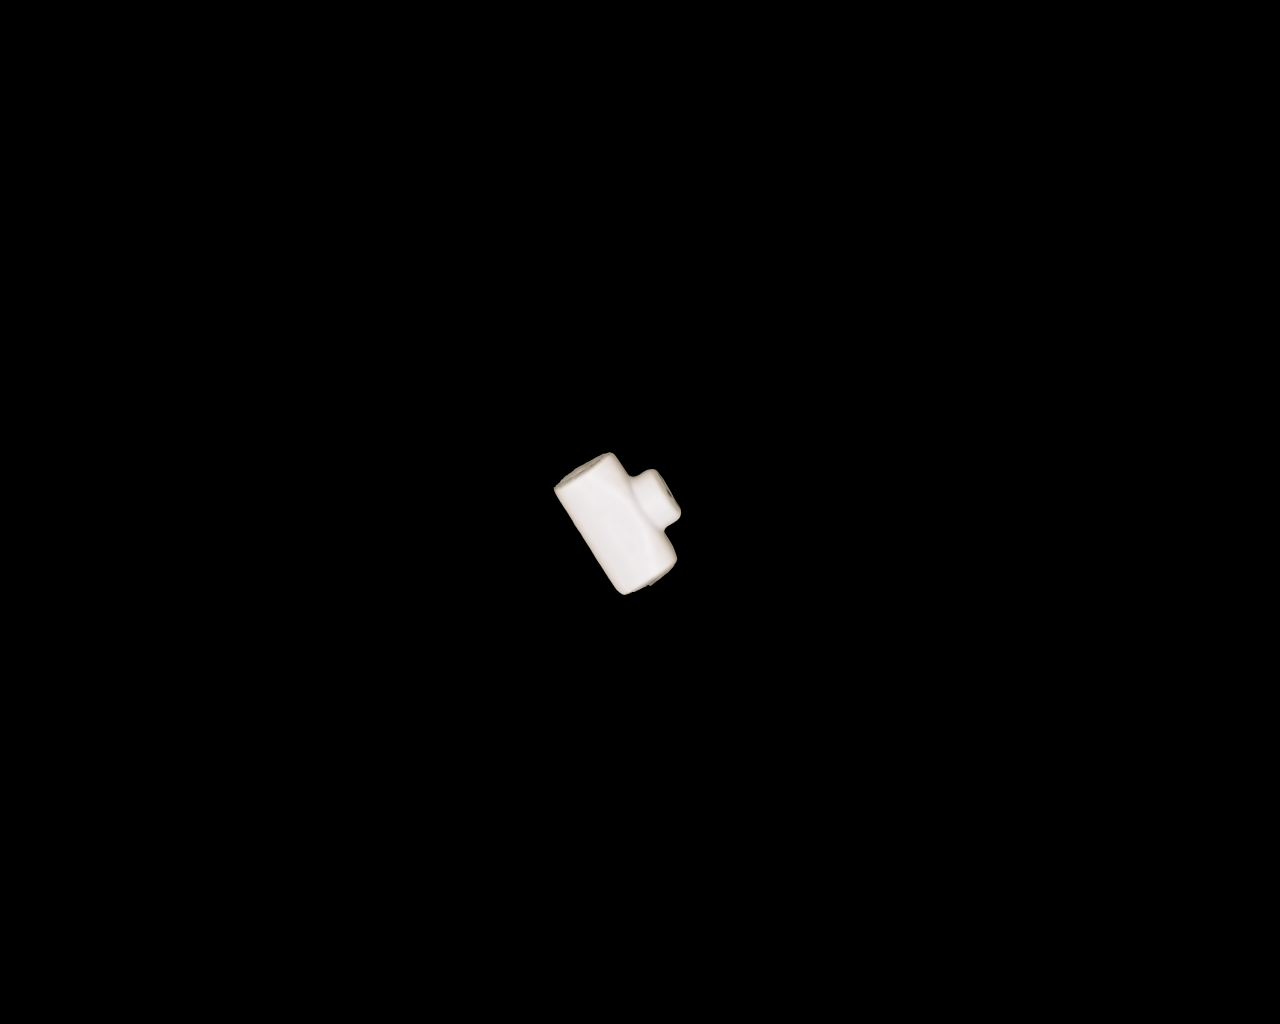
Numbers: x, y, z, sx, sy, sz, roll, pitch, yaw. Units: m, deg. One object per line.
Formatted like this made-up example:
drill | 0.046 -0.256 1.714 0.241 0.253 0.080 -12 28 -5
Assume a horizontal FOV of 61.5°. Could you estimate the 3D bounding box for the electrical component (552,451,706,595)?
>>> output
electrical component | 0.001 -0.003 0.650 0.079 0.077 0.044 -31 8 5
